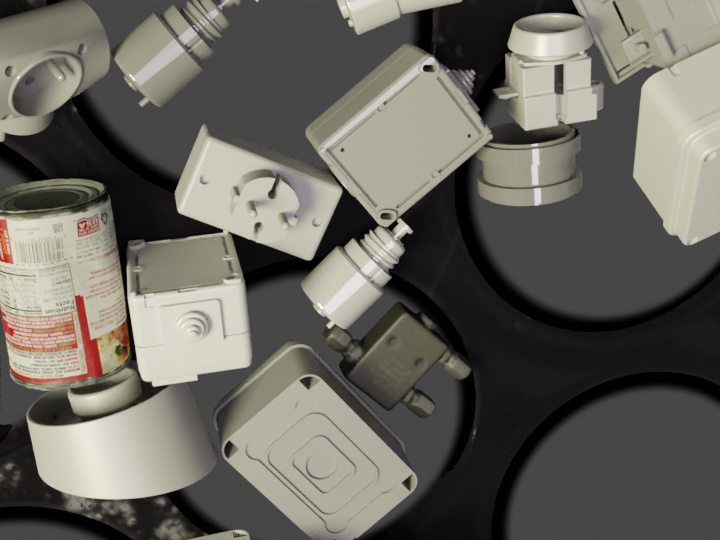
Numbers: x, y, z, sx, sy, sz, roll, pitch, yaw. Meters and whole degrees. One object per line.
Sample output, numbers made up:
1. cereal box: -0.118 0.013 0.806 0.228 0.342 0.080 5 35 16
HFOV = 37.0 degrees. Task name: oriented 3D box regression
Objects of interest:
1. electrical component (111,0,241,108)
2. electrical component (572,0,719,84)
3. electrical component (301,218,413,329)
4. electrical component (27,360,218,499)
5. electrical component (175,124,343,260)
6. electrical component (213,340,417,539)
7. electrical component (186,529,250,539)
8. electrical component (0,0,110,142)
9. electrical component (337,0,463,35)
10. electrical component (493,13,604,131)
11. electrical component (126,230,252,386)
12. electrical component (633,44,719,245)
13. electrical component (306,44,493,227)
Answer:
1. electrical component: -0.098 -0.123 0.580 0.078 0.040 0.040 -40 113 3
2. electrical component: 0.157 -0.175 0.605 0.079 0.063 0.121 -33 113 1
3. electrical component: 0.000 0.000 0.646 0.078 0.040 0.040 -44 112 5
4. electrical component: -0.138 0.092 0.620 0.099 0.099 0.064 -15 106 -7
5. electrical component: -0.055 -0.038 0.601 0.083 0.075 0.047 20 104 -18
6. electrical component: -0.028 0.108 0.670 0.078 0.057 0.113 -41 113 4
7. electrical component: -0.117 0.217 0.679 0.113 0.078 0.057 -10 108 -9
8. electrical component: -0.177 -0.097 0.562 0.077 0.044 0.079 -28 158 -36
9. electrical component: 0.019 -0.157 0.594 0.065 0.044 0.044 -22 113 2
10. electrical component: 0.111 -0.117 0.626 0.066 0.048 0.055 -10 119 -8
11. electrical component: -0.096 0.024 0.603 0.062 0.096 0.061 -8 114 -10
12. electrical component: 0.209 -0.073 0.626 0.078 0.057 0.113 -25 151 -3
13. electrical component: 0.025 -0.083 0.610 0.096 0.061 0.061 -40 113 4
